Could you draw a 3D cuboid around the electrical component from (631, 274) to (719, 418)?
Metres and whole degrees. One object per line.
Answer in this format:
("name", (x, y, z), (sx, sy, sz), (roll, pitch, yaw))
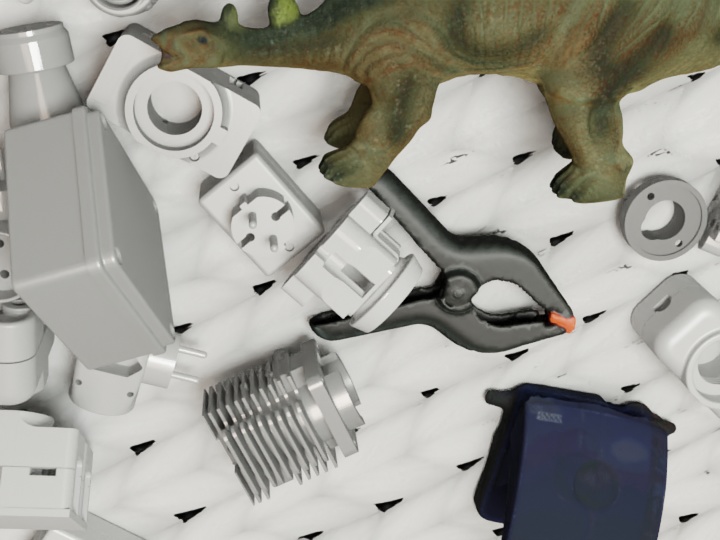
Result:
("electrical component", (0.236, 0.055, 0.723), (0.095, 0.059, 0.054), (42, 101, -19))

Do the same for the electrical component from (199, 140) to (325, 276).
("electrical component", (-0.059, -0.032, 0.648), (0.047, 0.076, 0.065), (-38, 110, 9))

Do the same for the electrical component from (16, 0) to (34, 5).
("electrical component", (-0.176, -0.183, 0.597), (0.078, 0.040, 0.040), (-37, 110, 8))

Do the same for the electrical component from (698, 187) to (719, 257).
("electrical component", (0.261, -0.033, 0.701), (0.055, 0.048, 0.066), (22, 107, -6))

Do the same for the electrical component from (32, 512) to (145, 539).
("electrical component", (-0.183, 0.209, 0.727), (0.083, 0.075, 0.047), (31, 103, -16))

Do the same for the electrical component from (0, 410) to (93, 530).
("electrical component", (-0.265, 0.123, 0.661), (0.186, 0.105, 0.060), (3, 72, -8))

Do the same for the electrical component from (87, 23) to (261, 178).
("electrical component", (-0.107, -0.098, 0.629), (0.089, 0.055, 0.050), (28, 105, -15))

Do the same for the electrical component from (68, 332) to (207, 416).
("electrical component", (-0.139, 0.054, 0.690), (0.079, 0.043, 0.077), (15, 108, -12))

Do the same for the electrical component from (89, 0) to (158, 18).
("electrical component", (-0.134, -0.162, 0.598), (0.048, 0.062, 0.048), (-2, 111, -6))

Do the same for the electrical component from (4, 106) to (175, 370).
("electrical component", (-0.152, -0.016, 0.607), (0.056, 0.108, 0.108), (-15, 150, 2))

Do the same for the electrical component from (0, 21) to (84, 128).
("electrical component", (-0.186, -0.112, 0.621), (0.045, 0.045, 0.055), (-9, 111, -3))

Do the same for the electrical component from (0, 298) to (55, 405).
("electrical component", (-0.217, 0.040, 0.648), (0.054, 0.095, 0.059), (3, 110, -8))

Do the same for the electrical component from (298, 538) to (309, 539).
("electrical component", (-0.045, 0.249, 0.768), (0.050, 0.055, 0.089), (31, 105, -16))

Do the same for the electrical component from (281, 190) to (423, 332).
("electrical component", (0.000, 0.000, 0.648), (0.057, 0.058, 0.078), (41, 106, -6))

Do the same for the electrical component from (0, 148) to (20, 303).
("electrical component", (-0.209, -0.031, 0.631), (0.044, 0.077, 0.079), (-5, 111, -4))
